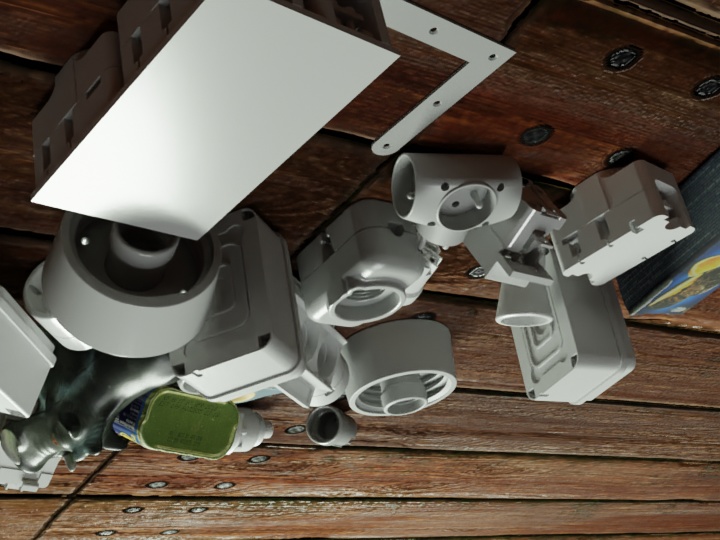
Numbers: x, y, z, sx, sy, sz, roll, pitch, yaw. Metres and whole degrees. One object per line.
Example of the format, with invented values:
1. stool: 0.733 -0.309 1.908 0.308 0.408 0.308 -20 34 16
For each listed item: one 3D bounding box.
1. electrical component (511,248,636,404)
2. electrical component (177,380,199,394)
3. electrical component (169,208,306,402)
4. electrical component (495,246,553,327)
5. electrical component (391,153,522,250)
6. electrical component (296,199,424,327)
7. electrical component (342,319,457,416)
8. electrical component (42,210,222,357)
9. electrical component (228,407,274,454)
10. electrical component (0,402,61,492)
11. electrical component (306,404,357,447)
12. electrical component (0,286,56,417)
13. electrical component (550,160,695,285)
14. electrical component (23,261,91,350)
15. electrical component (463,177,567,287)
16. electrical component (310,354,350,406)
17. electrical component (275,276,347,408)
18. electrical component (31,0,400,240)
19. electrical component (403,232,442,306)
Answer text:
1. electrical component: 0.168 0.044 0.871 0.057 0.113 0.078 5 147 -24
2. electrical component: -0.125 0.065 0.852 0.048 0.055 0.066 -28 148 28
3. electrical component: -0.086 0.025 0.735 0.078 0.113 0.057 -20 148 14
4. electrical component: 0.127 0.008 0.836 0.044 0.065 0.044 1 165 0
5. electrical component: 0.060 -0.043 0.730 0.077 0.044 0.079 -1 135 -20
6. electrical component: 0.000 0.000 0.779 0.054 0.059 0.095 10 145 -35
7. electrical component: 0.035 0.095 0.967 0.108 0.060 0.108 -10 152 -5
8. electrical component: -0.138 -0.007 0.666 0.108 0.108 0.060 2 143 -24
9. electrical component: -0.112 0.153 1.034 0.048 0.048 0.062 -34 152 35
10. electrical component: -0.317 0.146 0.904 0.121 0.063 0.078 22 96 -47
11. electrical component: -0.027 0.158 1.082 0.040 0.040 0.046 -21 156 17
12. electrical component: -0.277 0.047 0.719 0.109 0.056 0.108 11 154 12
13. electrical component: 0.188 -0.037 0.789 0.050 0.055 0.089 15 142 -41
14. electrical component: -0.200 0.021 0.746 0.055 0.055 0.047 -17 148 10
15. electrical component: 0.109 -0.029 0.761 0.042 0.081 0.063 12 121 -38
16. electrical component: -0.040 0.082 0.921 0.055 0.055 0.047 -14 148 3
17. electrical component: -0.065 0.050 0.833 0.063 0.078 0.121 9 161 25
18. electrical component: -0.084 -0.097 0.567 0.105 0.060 0.186 14 143 -39
19. electrical component: 0.036 -0.002 0.813 0.040 0.040 0.046 5 143 -29
